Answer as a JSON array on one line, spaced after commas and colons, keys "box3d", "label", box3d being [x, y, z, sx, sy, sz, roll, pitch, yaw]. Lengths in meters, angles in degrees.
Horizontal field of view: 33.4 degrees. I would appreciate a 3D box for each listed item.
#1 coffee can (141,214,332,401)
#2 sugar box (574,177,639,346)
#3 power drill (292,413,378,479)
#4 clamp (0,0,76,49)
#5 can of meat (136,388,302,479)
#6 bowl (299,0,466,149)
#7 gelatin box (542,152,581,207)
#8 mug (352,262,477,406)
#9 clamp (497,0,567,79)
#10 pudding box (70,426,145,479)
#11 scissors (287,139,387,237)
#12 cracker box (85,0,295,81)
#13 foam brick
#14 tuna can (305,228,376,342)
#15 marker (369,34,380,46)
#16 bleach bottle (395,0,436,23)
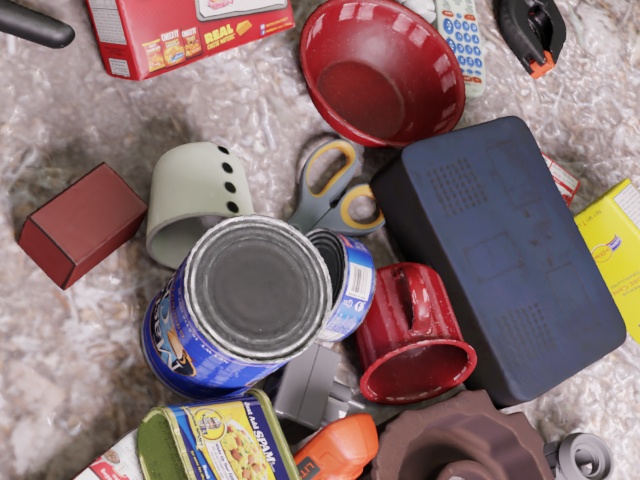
[{"box3d": [-0.063, 0.053, 0.758, 0.102, 0.140, 0.103, 7, 69, -19], "label": "coffee can"}, {"box3d": [0.297, 0.038, 0.964, 0.048, 0.093, 0.176, -34, 82, -33], "label": "sugar box"}, {"box3d": [0.048, 0.214, 0.719, 0.057, 0.185, 0.188, -1, 52, -51], "label": "power drill"}, {"box3d": [-0.305, -0.200, 0.838, 0.209, 0.036, 0.164, -25, 76, -35], "label": "clamp"}, {"box3d": [-0.068, 0.156, 0.719, 0.083, 0.058, 0.102, -1, 56, -41], "label": "can of meat"}, {"box3d": [0.047, -0.140, 0.958, 0.162, 0.055, 0.162, 11, 61, -20], "label": "bowl"}, {"box3d": [0.194, -0.041, 0.994, 0.073, 0.030, 0.089, 36, 56, -4], "label": "gelatin box"}, {"box3d": [0.067, 0.065, 0.831, 0.093, 0.117, 0.081, -10, 54, -7], "label": "mug"}, {"box3d": [0.204, -0.250, 1.094, 0.120, 0.039, 0.171, 9, 62, -20], "label": "clamp"}, {"box3d": [-0.139, 0.195, 0.722, 0.090, 0.039, 0.113, 48, 58, 2], "label": "pudding box"}, {"box3d": [-0.006, 0.001, 0.890, 0.096, 0.016, 0.201, 34, 60, -10], "label": "scissors"}, {"box3d": [-0.120, -0.256, 0.867, 0.163, 0.072, 0.214, -27, 116, -32], "label": "cracker box"}, {"box3d": [-0.176, -0.011, 0.796, 0.051, 0.053, 0.078, 46, 56, 2], "label": "foam brick"}, {"box3d": [0.005, 0.036, 0.834, 0.033, 0.086, 0.086, 18, 58, -35], "label": "tuna can"}, {"box3d": [0.040, -0.237, 1.026, 0.020, 0.020, 0.121, -3, 67, -26], "label": "marker"}, {"box3d": [0.056, -0.322, 1.033, 0.102, 0.068, 0.251, 16, 53, -62], "label": "bleach bottle"}]
